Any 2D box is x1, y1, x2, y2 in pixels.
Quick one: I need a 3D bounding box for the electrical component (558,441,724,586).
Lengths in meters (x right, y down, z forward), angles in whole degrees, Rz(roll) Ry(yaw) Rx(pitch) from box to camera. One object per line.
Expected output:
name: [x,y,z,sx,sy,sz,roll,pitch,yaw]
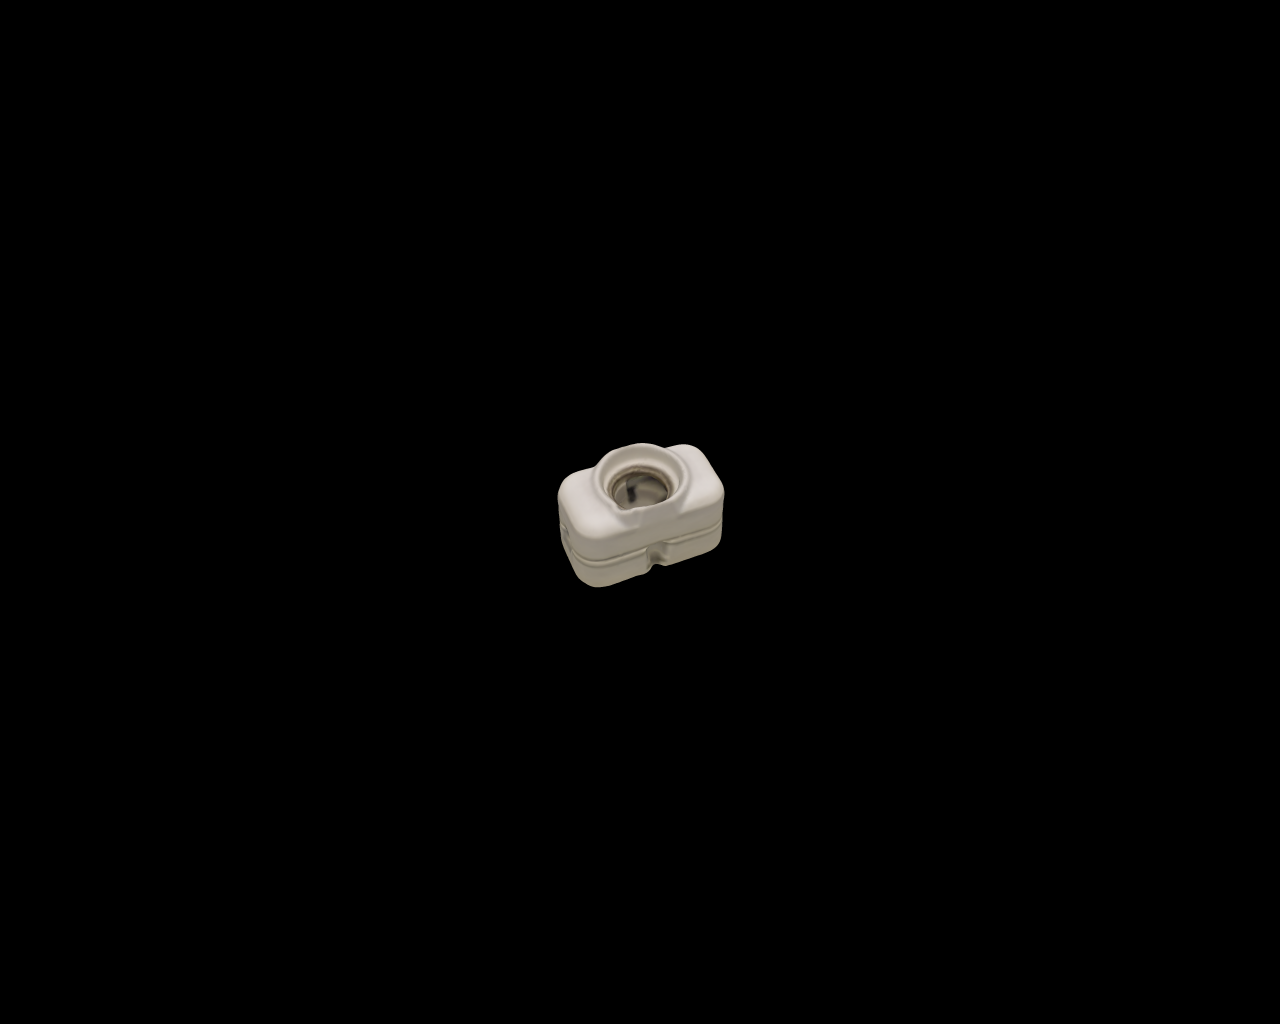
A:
electrical component: [0.001,-0.003,0.650,0.095,0.054,0.059,-17,-39,-14]
